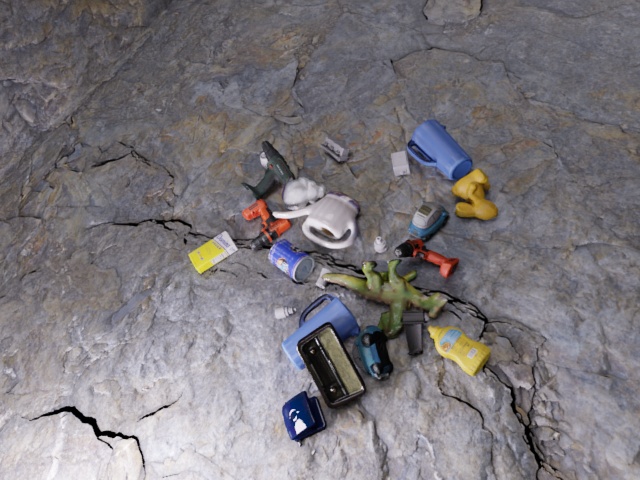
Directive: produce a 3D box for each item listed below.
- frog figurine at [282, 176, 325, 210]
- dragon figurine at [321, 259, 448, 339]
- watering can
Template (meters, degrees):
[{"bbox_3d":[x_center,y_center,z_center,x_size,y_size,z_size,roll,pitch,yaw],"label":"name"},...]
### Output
[{"bbox_3d":[-0.066,-0.180,2.038,0.160,0.123,0.137,12,93,16],"label":"frog figurine"},{"bbox_3d":[0.206,0.199,1.683,0.409,0.120,0.248,-8,61,14],"label":"dragon figurine"},{"bbox_3d":[0.006,-0.098,1.949,0.350,0.102,0.227,27,67,25],"label":"watering can"}]
